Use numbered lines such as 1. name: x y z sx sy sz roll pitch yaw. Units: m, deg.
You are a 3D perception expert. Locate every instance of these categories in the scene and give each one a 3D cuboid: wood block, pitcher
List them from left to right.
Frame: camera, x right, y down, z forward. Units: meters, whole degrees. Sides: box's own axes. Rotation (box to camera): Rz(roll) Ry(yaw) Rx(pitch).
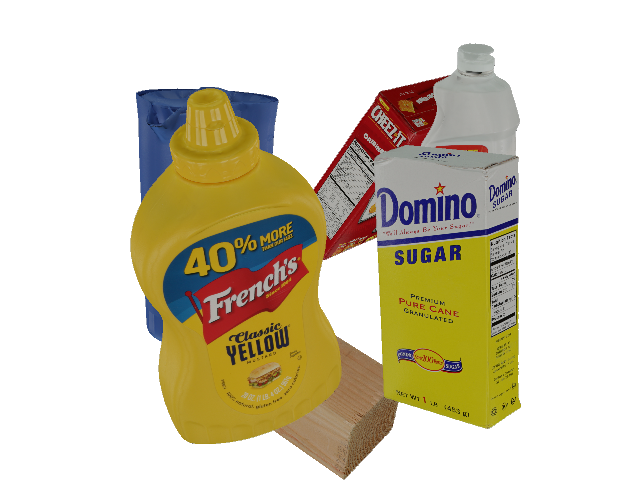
1. pitcher: -0.106 -0.027 1.034 0.149 0.243 0.145 -2 14 -18
2. wood block: -0.027 0.143 1.122 0.206 0.090 0.090 31 48 25

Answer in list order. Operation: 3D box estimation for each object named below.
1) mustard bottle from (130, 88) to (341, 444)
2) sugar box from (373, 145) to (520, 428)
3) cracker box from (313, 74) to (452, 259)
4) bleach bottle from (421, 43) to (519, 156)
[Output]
1. mustard bottle: -0.043 0.012 0.530 0.096 0.191 0.058 -17 38 -15
2. sugar box: 0.084 0.029 0.713 0.094 0.176 0.048 10 22 42
3. cracker box: 0.082 -0.086 1.212 0.163 0.072 0.214 -21 -25 -45
4. bleach bottle: 0.120 -0.050 0.945 0.103 0.251 0.068 17 32 28
